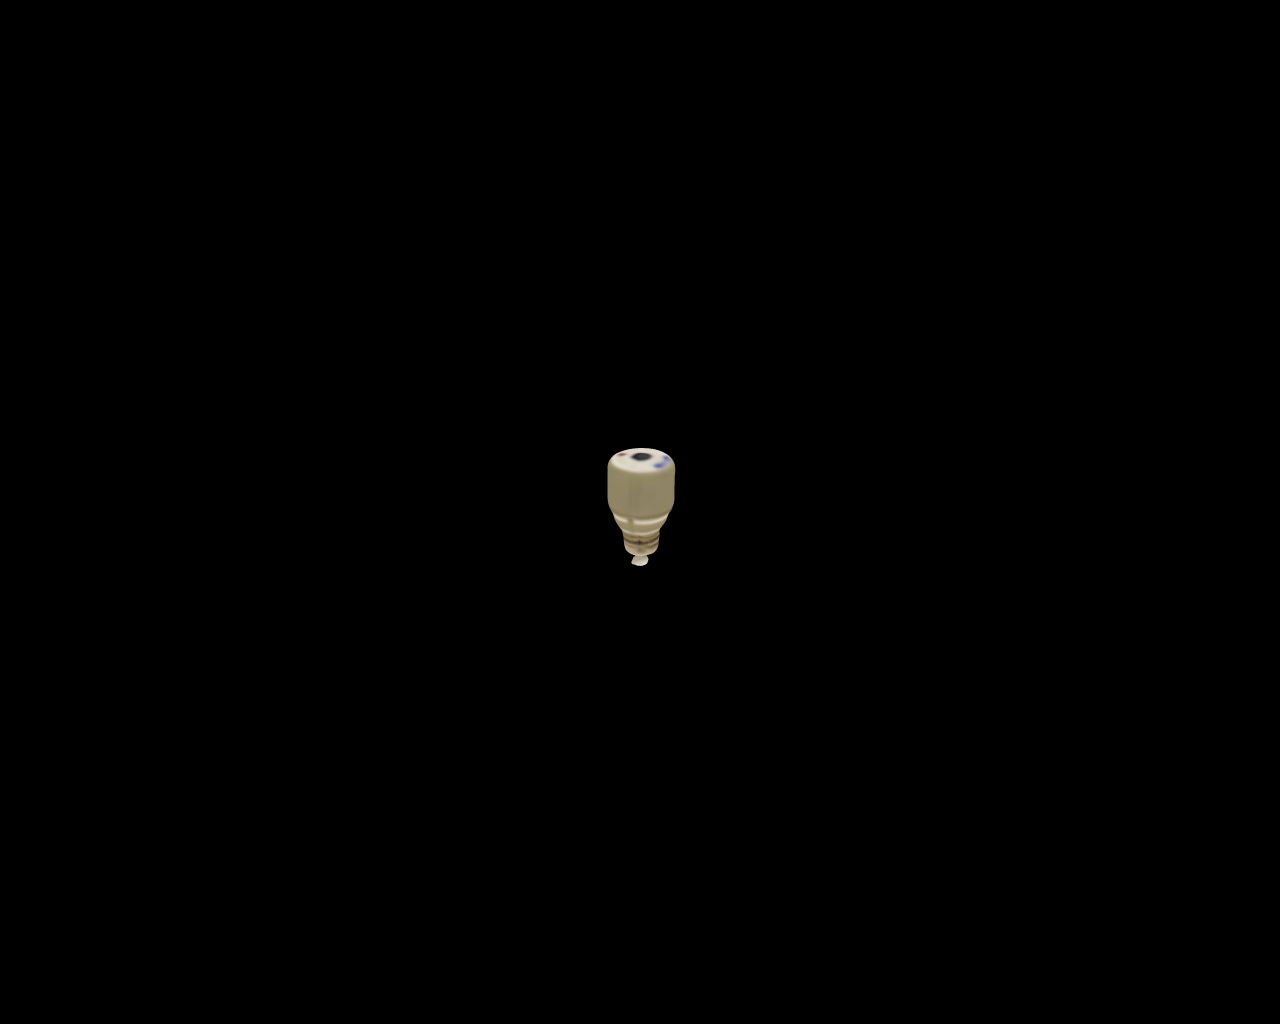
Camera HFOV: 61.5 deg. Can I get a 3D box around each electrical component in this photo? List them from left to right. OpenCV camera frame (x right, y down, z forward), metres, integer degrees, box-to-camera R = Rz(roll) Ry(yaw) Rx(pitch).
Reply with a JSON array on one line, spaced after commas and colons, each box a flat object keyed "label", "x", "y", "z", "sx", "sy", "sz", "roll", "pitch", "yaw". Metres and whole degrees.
[{"label": "electrical component", "x": 0.001, "y": -0.003, "z": 0.650, "sx": 0.040, "sy": 0.078, "sz": 0.040, "roll": 0, "pitch": 26, "yaw": 0}]
